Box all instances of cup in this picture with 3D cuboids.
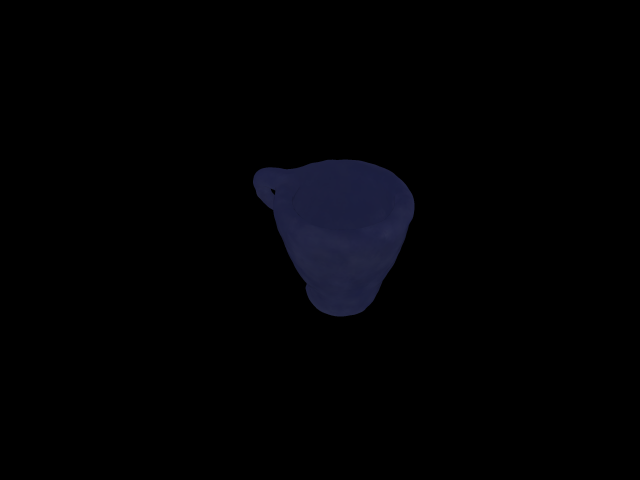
[{"bbox_3d":[0.004,0.001,0.400,0.117,0.095,0.092,22,45,24],"label":"cup"}]
